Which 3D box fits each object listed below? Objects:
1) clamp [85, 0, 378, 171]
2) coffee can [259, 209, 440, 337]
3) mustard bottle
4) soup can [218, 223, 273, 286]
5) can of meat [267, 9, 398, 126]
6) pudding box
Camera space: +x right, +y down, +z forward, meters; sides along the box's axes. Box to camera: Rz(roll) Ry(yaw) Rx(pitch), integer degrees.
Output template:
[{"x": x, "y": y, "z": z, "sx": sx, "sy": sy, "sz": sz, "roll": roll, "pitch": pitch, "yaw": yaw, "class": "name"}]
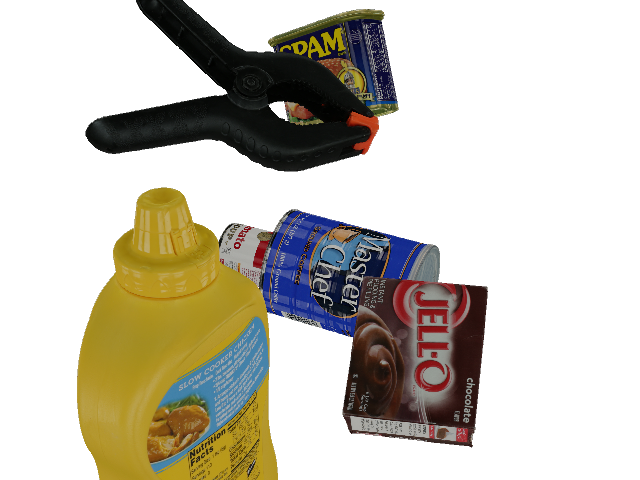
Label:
[{"x": -0.049, "y": -0.096, "z": 0.649, "sx": 0.171, "sy": 0.120, "sz": 0.039, "roll": 9, "pitch": -21, "yaw": -13, "class": "clamp"}, {"x": 0.028, "y": 0.037, "z": 0.985, "sx": 0.140, "sy": 0.103, "sz": 0.102, "roll": 15, "pitch": 5, "yaw": 19, "class": "coffee can"}, {"x": -0.059, "y": 0.066, "z": 0.449, "sx": 0.058, "sy": 0.192, "sz": 0.096, "roll": 19, "pitch": 36, "yaw": 29, "class": "mustard bottle"}, {"x": -0.065, "y": 0.022, "z": 1.264, "sx": 0.102, "sy": 0.068, "sz": 0.068, "roll": 14, "pitch": 5, "yaw": 21, "class": "soup can"}, {"x": 0.012, "y": -0.140, "z": 0.903, "sx": 0.102, "sy": 0.084, "sz": 0.057, "roll": -11, "pitch": 1, "yaw": 37, "class": "can of meat"}, {"x": 0.068, "y": 0.083, "z": 0.747, "sx": 0.090, "sy": 0.113, "sz": 0.039, "roll": 4, "pitch": -30, "yaw": 11, "class": "pudding box"}]
